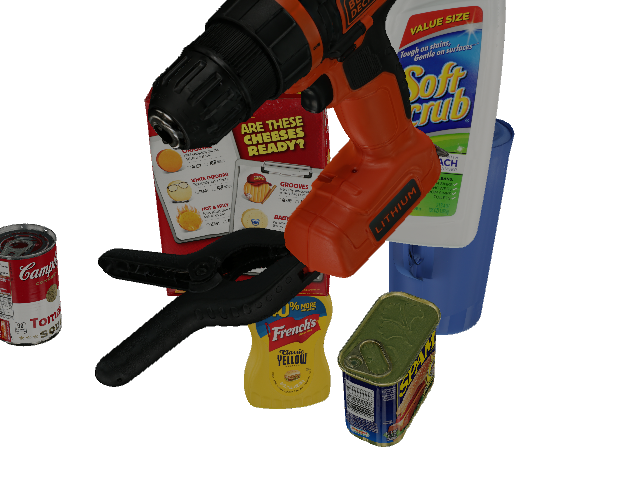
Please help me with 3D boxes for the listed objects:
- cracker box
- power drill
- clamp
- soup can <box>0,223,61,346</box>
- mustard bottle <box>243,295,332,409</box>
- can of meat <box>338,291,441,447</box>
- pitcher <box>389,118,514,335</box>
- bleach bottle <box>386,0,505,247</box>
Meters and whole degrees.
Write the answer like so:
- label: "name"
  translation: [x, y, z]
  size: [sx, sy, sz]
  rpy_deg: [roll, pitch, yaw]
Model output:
- label: "cracker box"
  translation: [-0.073, -0.051, 1.029]
  size: [0.164, 0.214, 0.072]
  rpy_deg: [0, 30, 3]
- label: "power drill"
  translation: [0.000, -0.065, 0.556]
  size: [0.057, 0.184, 0.187]
  rpy_deg: [30, -27, 30]
- label: "clamp"
  translation: [-0.082, 0.041, 0.737]
  size: [0.172, 0.120, 0.039]
  rpy_deg: [-12, -39, 14]
- label: "soup can"
  translation: [-0.291, 0.044, 1.046]
  size: [0.068, 0.102, 0.068]
  rpy_deg: [2, 27, -1]
- label: "mustard bottle"
  translation: [-0.035, 0.090, 1.178]
  size: [0.096, 0.192, 0.058]
  rpy_deg: [-3, 20, -12]
- label: "can of meat"
  translation: [0.058, 0.108, 0.887]
  size: [0.057, 0.084, 0.102]
  rpy_deg: [18, 45, 23]
- label: "pitcher"
  translation: [0.131, -0.016, 1.189]
  size: [0.149, 0.243, 0.145]
  rpy_deg: [-5, 27, -13]
- label: "bleach bottle"
  translation: [0.076, -0.122, 0.751]
  size: [0.102, 0.251, 0.068]
  rpy_deg: [8, 26, 11]
